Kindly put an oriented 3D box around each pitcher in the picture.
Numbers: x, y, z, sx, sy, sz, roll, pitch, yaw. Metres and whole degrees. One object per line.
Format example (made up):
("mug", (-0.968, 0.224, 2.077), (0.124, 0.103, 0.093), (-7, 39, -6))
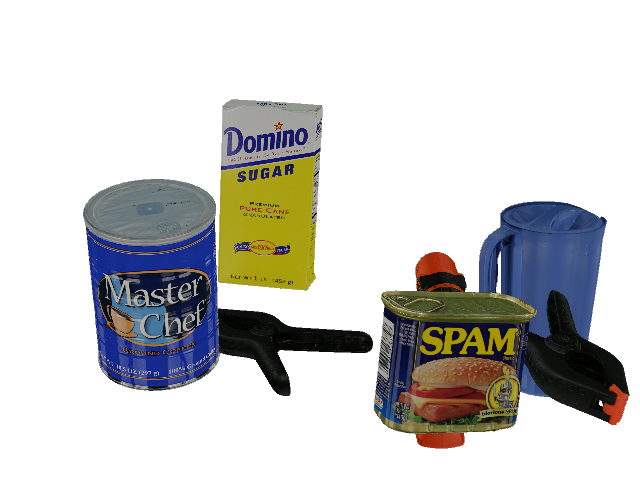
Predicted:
("pitcher", (0.288, 0.079, 1.398), (0.149, 0.243, 0.144), (6, 20, 16))

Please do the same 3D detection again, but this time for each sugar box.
("sugar box", (-0.049, -0.044, 1.029), (0.093, 0.176, 0.048), (4, 16, 8))

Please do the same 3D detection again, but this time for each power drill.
("power drill", (0.131, 0.126, 1.148), (0.057, 0.188, 0.184), (1, 23, 1))

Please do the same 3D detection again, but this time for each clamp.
("clamp", (-0.066, 0.121, 1.246), (0.210, 0.036, 0.164), (13, 21, 29))
("clamp", (0.211, 0.094, 0.926), (0.120, 0.039, 0.172), (-19, 40, -30))

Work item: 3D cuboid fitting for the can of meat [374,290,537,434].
("can of meat", (0.089, 0.082, 0.721), (0.102, 0.084, 0.057), (2, 12, -17))

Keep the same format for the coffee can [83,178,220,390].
("coffee can", (-0.134, 0.035, 0.863), (0.103, 0.140, 0.103), (1, 29, -1))
